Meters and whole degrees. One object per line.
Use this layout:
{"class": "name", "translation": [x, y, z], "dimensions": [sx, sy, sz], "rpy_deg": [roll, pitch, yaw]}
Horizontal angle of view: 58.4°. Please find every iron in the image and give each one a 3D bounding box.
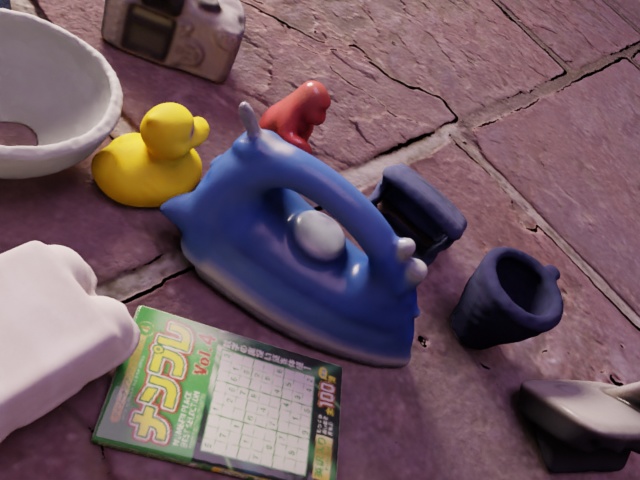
{"class": "iron", "translation": [0.004, 0.002, 0.484], "dimensions": [0.258, 0.141, 0.119], "rpy_deg": [35, 45, -2]}

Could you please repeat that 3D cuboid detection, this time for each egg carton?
{"class": "egg carton", "translation": [-0.198, 0.066, 0.358], "dimensions": [0.107, 0.069, 0.151], "rpy_deg": [46, 45, 9]}

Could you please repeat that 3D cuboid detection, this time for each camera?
{"class": "camera", "translation": [-0.152, -0.269, 0.635], "dimensions": [0.143, 0.100, 0.136], "rpy_deg": [16, 48, -20]}

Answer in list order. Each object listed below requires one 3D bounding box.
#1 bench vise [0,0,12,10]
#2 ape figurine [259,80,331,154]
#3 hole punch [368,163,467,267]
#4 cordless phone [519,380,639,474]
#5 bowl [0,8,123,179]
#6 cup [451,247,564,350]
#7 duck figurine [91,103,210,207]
{"class": "bench vise", "translation": [-0.326, -0.265, 0.439], "dimensions": [0.121, 0.219, 0.208], "rpy_deg": [34, 45, -3]}
{"class": "ape figurine", "translation": [-0.020, -0.128, 0.609], "dimensions": [0.076, 0.092, 0.078], "rpy_deg": [36, 45, -1]}
{"class": "hole punch", "translation": [0.105, -0.036, 0.612], "dimensions": [0.108, 0.091, 0.101], "rpy_deg": [43, 45, 6]}
{"class": "cordless phone", "translation": [0.290, 0.140, 0.518], "dimensions": [0.148, 0.185, 0.094], "rpy_deg": [5, 53, -28]}
{"class": "bowl", "translation": [-0.251, -0.106, 0.461], "dimensions": [0.168, 0.074, 0.167], "rpy_deg": [17, 48, -19]}
{"class": "cup", "translation": [0.185, 0.064, 0.578], "dimensions": [0.118, 0.095, 0.091], "rpy_deg": [-18, 66, -40]}
{"class": "duck figurine", "translation": [-0.143, -0.081, 0.499], "dimensions": [0.105, 0.086, 0.077], "rpy_deg": [-21, 68, -41]}
